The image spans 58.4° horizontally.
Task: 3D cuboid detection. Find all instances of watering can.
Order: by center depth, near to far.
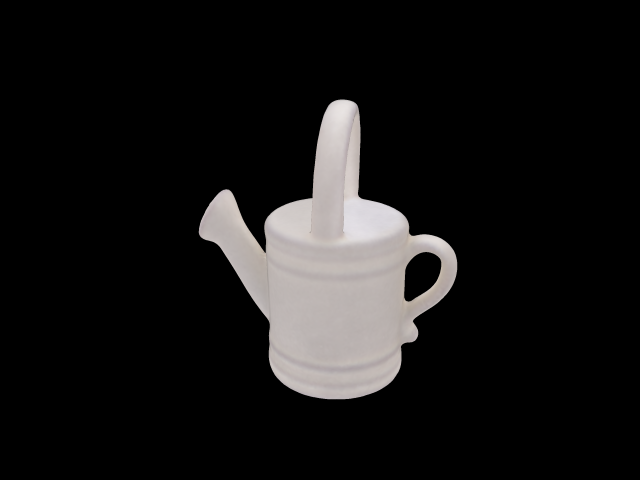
[{"bbox_3d":[0.003,0.002,0.398,0.173,0.194,0.100,-4,22,-9],"label":"watering can"}]
